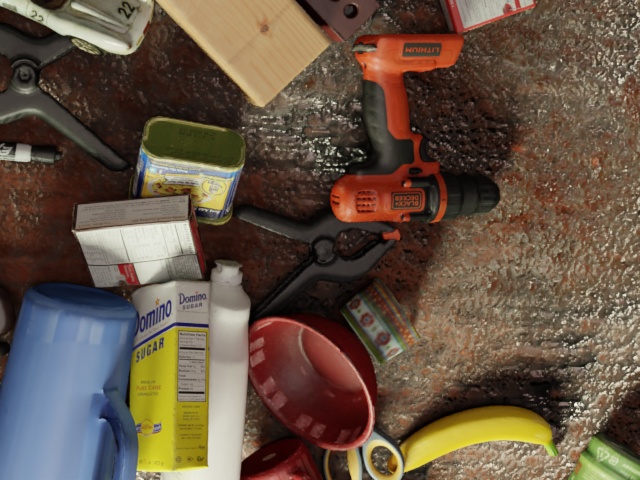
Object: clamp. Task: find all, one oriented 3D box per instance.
[{"bbox_3d":[-0.007,0.001,1.074,0.171,0.039,0.120,-22,108,-12],"label":"clamp"},{"bbox_3d":[-0.268,-0.142,0.994,0.210,0.036,0.164,-3,93,-9],"label":"clamp"}]

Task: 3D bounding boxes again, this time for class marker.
[{"bbox_3d":[-0.307,-0.085,1.011,0.121,0.020,0.020,5,101,-11],"label":"marker"}]

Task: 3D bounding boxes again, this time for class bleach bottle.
[{"bbox_3d":[-0.105,0.146,1.052,0.068,0.103,0.251,4,102,-27],"label":"bleach bottle"}]

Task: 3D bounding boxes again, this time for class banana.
[{"bbox_3d":[0.169,0.213,1.150,0.197,0.037,0.069,-3,102,-10],"label":"banana"}]

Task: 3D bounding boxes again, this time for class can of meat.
[{"bbox_3d":[-0.125,-0.065,1.008,0.102,0.057,0.084,8,142,-12],"label":"can of meat"}]

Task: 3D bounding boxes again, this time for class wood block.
[{"bbox_3d":[-0.097,-0.229,0.983,0.091,0.090,0.206,-43,105,-1],"label":"wood block"}]

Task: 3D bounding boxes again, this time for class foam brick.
[{"bbox_3d":[0.010,-0.235,1.021,0.053,0.051,0.078,-46,105,1],"label":"foam brick"}]

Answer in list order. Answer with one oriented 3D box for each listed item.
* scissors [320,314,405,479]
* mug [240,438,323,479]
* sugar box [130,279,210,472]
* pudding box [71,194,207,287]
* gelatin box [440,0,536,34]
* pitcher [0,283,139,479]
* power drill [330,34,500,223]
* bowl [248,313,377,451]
[{"bbox_3d":[0.044,0.178,1.121,0.096,0.016,0.202,3,101,9],"label":"scissors"},{"bbox_3d":[-0.030,0.257,1.086,0.093,0.117,0.081,-30,102,-29],"label":"mug"},{"bbox_3d":[-0.144,0.130,1.016,0.048,0.094,0.176,4,79,-37],"label":"sugar box"},{"bbox_3d":[-0.170,0.002,1.013,0.113,0.039,0.090,-6,139,0],"label":"pudding box"},{"bbox_3d":[0.162,-0.253,1.057,0.089,0.030,0.073,-21,103,-6],"label":"gelatin box"},{"bbox_3d":[-0.241,0.172,1.016,0.149,0.145,0.243,12,96,-10],"label":"pitcher"},{"bbox_3d":[0.100,-0.109,1.054,0.184,0.057,0.188,-3,99,-24],"label":"power drill"},{"bbox_3d":[0.001,0.130,1.065,0.055,0.162,0.162,-41,110,-40],"label":"bowl"}]
